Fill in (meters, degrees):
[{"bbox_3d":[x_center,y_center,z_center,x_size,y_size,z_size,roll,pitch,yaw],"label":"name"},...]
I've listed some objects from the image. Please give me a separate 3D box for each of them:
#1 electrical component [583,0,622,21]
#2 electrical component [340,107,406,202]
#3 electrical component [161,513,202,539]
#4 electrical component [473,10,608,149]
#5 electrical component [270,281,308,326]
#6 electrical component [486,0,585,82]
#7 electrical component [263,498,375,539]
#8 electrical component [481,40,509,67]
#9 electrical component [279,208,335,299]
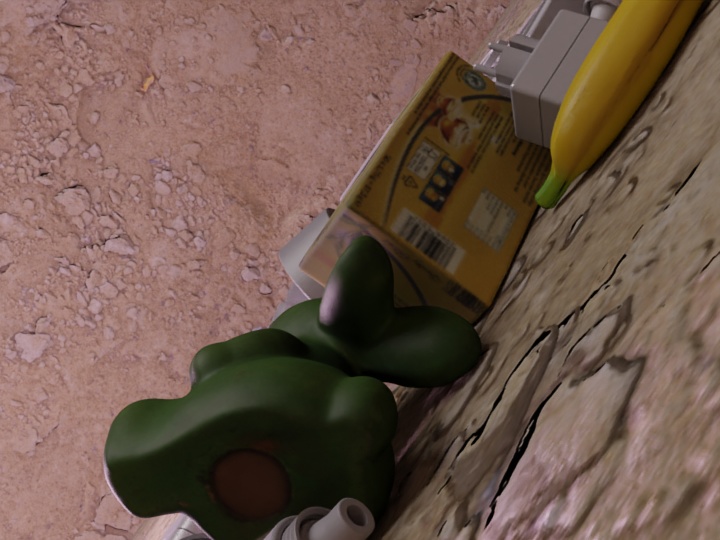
[{"bbox_3d":[0.173,-0.184,0.737,0.062,0.048,0.048,-63,6,-15],"label":"electrical component"},{"bbox_3d":[0.032,-0.070,0.833,0.096,0.062,0.061,-54,2,29],"label":"electrical component"},{"bbox_3d":[-0.118,0.207,0.788,0.059,0.054,0.095,-57,5,-35],"label":"electrical component"},{"bbox_3d":[0.105,-0.115,0.631,0.065,0.077,0.047,-56,-27,-21],"label":"electrical component"},{"bbox_3d":[-0.034,0.043,0.915,0.150,0.062,0.089,-64,-11,-69],"label":"electrical component"},{"bbox_3d":[0.132,-0.146,0.804,0.108,0.056,0.108,-51,5,45],"label":"electrical component"},{"bbox_3d":[-0.018,0.118,0.437,0.062,0.043,0.043,-52,5,28],"label":"electrical component"},{"bbox_3d":[0.136,-0.175,0.993,0.078,0.057,0.058,-54,4,11],"label":"electrical component"},{"bbox_3d":[0.000,0.000,0.796,0.060,0.108,0.108,-47,5,11],"label":"electrical component"}]
